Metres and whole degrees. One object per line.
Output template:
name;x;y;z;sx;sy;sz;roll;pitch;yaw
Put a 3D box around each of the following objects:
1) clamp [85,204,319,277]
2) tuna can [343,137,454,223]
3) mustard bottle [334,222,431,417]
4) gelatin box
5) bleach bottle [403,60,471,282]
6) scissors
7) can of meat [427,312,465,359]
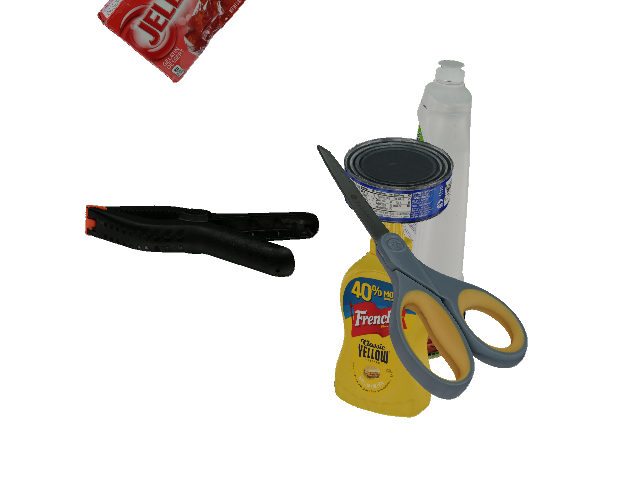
clamp;-0.106;-0.005;0.937;0.210;0.036;0.164;5;12;0
tuna can;0.061;-0.048;0.840;0.086;0.034;0.086;1;31;-1
mustard bottle;0.065;0.071;1.043;0.096;0.192;0.058;12;18;30
gelatin box;-0.109;-0.174;0.792;0.073;0.089;0.030;38;5;-32
bleach bottle;0.133;-0.072;1.186;0.068;0.251;0.102;-1;25;-11
scissors;0.065;0.012;0.671;0.096;0.202;0.016;2;-43;-22
can of meat;0.133;0.099;1.331;0.101;0.084;0.057;-12;30;-26
